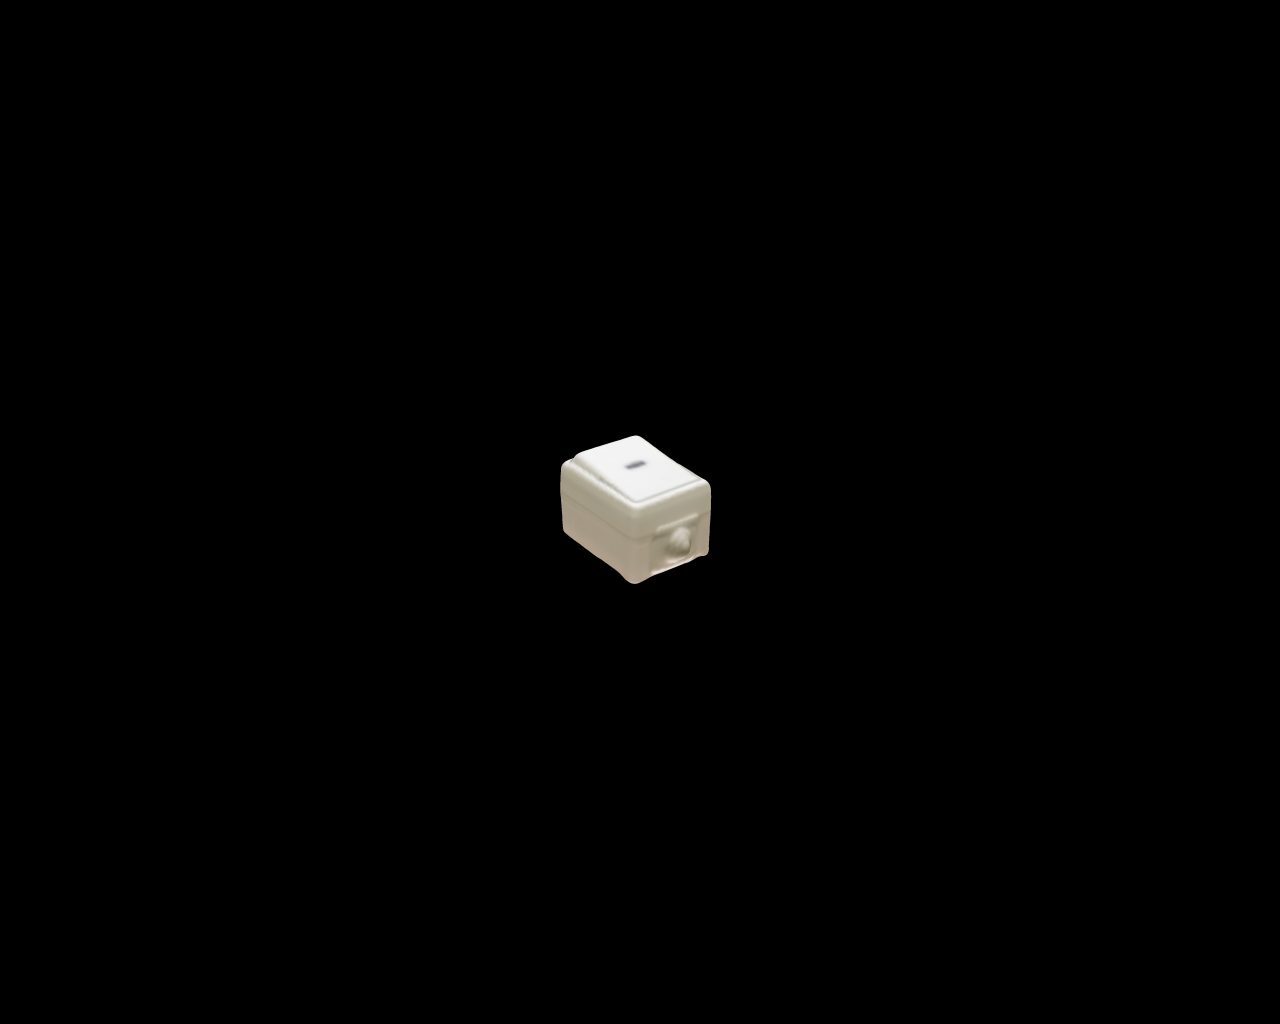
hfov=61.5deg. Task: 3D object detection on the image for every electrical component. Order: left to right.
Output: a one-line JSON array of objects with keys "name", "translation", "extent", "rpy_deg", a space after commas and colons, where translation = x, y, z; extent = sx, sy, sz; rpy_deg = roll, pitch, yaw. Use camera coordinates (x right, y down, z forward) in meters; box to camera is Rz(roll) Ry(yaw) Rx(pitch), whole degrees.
[{"name": "electrical component", "translation": [0.001, -0.003, 0.650], "extent": [0.062, 0.061, 0.096], "rpy_deg": [-20, 35, -31]}]
